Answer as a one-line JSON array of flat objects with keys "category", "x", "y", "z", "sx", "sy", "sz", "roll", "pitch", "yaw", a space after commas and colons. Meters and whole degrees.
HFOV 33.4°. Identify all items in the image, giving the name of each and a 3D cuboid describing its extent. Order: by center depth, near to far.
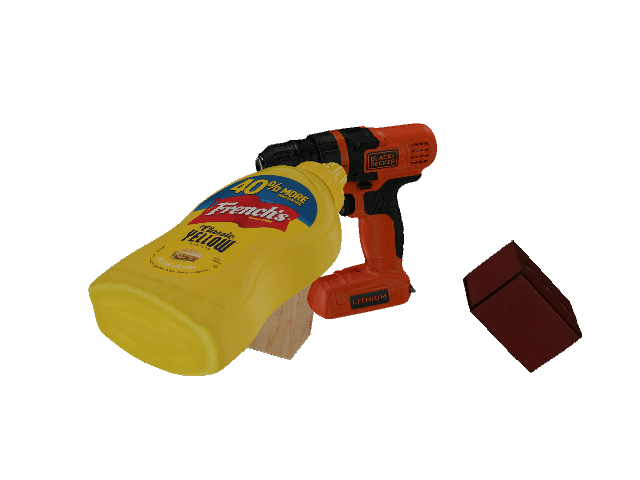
[{"category": "mustard bottle", "x": -0.043, "y": 0.003, "z": 0.652, "sx": 0.096, "sy": 0.058, "sz": 0.191, "roll": 14, "pitch": 38, "yaw": 33}, {"category": "foam brick", "x": 0.155, "y": 0.051, "z": 0.821, "sx": 0.051, "sy": 0.078, "sz": 0.053, "roll": -39, "pitch": 20, "yaw": 18}, {"category": "power drill", "x": 0.026, "y": -0.019, "z": 1.046, "sx": 0.184, "sy": 0.188, "sz": 0.057, "roll": -9, "pitch": 27, "yaw": -20}, {"category": "wood block", "x": -0.052, "y": 0.039, "z": 1.418, "sx": 0.090, "sy": 0.206, "sz": 0.090, "roll": 14, "pitch": 22, "yaw": 12}]
